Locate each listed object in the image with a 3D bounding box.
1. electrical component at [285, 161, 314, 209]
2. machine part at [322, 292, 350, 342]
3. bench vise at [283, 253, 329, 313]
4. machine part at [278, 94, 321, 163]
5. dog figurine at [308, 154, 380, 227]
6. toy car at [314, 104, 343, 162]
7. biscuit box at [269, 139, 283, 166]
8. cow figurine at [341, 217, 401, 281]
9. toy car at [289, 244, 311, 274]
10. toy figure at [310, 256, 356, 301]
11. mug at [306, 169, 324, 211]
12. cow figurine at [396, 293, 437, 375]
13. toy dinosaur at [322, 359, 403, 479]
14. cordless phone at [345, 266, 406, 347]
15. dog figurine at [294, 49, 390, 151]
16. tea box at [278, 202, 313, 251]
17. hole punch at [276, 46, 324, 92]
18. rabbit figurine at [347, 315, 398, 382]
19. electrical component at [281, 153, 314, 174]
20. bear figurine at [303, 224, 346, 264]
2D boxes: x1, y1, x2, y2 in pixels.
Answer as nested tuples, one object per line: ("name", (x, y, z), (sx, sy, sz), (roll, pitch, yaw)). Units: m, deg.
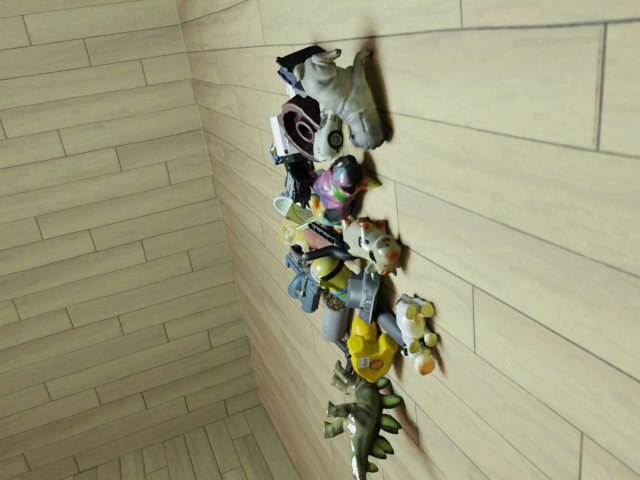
("electrical component", (-0.054, -0.127, 1.321), (0.119, 0.048, 0.075), (104, 149, -48))
("machine part", (0.047, 0.233, 1.619), (0.243, 0.079, 0.079), (97, 151, -48))
("bench vise", (-0.054, 0.111, 1.747), (0.241, 0.129, 0.223), (46, 149, 42))
("machine part", (-0.026, -0.280, 1.351), (0.179, 0.056, 0.179), (37, 155, 20))
("dog figurine", (0.056, -0.110, 1.270), (0.219, 0.108, 0.191), (26, 129, 63))
("toy car", (0.023, -0.279, 1.229), (0.073, 0.056, 0.201), (179, 97, -71))
("biscuit box", (-0.104, -0.300, 1.641), (0.202, 0.063, 0.059), (126, 125, -68))
("cow figurine", (0.118, 0.016, 1.227), (0.195, 0.085, 0.127), (-161, 63, -65))
("toy car", (-0.017, 0.083, 1.563), (0.202, 0.053, 0.089), (36, -168, -32))
("toy figure", (0.053, 0.099, 1.394), (0.180, 0.089, 0.082), (36, -178, -23))
("mug", (-0.032, -0.135, 1.499), (0.081, 0.107, 0.109), (-157, 55, -69))
("cow figurine", (0.202, 0.203, 1.159), (0.098, 0.068, 0.167), (-148, 49, -71))
("toy dinosaur", (0.109, 0.460, 1.378), (0.105, 0.199, 0.471), (94, -174, -46))
("cordless phone", (0.151, 0.164, 1.294), (0.184, 0.089, 0.146), (46, 148, 34))
("dog figurine", (0.043, -0.271, 1.082), (0.121, 0.172, 0.190), (131, 129, -81))
("tea box", (-0.069, -0.037, 1.678), (0.169, 0.098, 0.068), (118, 177, -62))
("hole punch", (-0.037, -0.399, 1.296), (0.142, 0.116, 0.092), (-125, 18, -45))
("rabbit figurine", (0.132, 0.271, 1.398), (0.173, 0.122, 0.162), (-107, 3, -52))
("electrical component", (-0.069, -0.224, 1.613), (0.134, 0.058, 0.115), (125, 129, -66))
("bear figurine", (0.000, -0.003, 1.498), (0.120, 0.132, 0.196), (-60, 37, 9))
